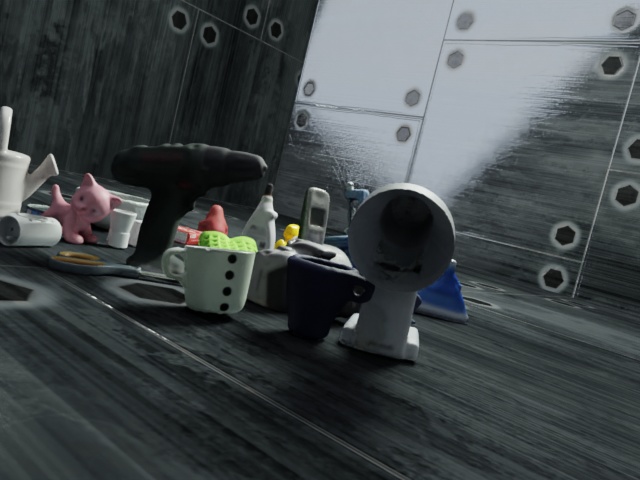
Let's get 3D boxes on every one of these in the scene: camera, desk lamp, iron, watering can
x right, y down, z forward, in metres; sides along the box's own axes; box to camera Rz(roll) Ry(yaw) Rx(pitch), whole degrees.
[{"bbox_3d":[-0.011,0.057,0.844,0.136,0.101,0.144,17,5,37],"label":"camera"},{"bbox_3d":[0.092,0.035,0.712,0.117,0.213,0.203,14,4,8],"label":"desk lamp"},{"bbox_3d":[0.179,0.062,1.127,0.257,0.141,0.119,15,4,13],"label":"iron"},{"bbox_3d":[-0.568,-0.141,1.027,0.100,0.194,0.173,17,6,41],"label":"watering can"}]

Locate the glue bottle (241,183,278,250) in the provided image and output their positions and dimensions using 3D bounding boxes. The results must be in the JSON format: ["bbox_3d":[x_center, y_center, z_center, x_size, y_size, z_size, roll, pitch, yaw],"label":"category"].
[{"bbox_3d":[-0.129,-0.041,1.284,0.078,0.173,0.037,15,4,16],"label":"glue bottle"}]

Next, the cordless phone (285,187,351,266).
[{"bbox_3d":[0.010,0.004,1.049,0.148,0.185,0.093,10,6,-44],"label":"cordless phone"}]

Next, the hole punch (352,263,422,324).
[{"bbox_3d":[0.106,0.084,0.943,0.101,0.091,0.108,10,6,-42],"label":"hole punch"}]

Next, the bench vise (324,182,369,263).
[{"bbox_3d":[0.097,-0.010,1.273,0.207,0.220,0.122,14,4,7],"label":"bench vise"}]

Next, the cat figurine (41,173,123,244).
[{"bbox_3d":[-0.404,-0.057,0.965,0.127,0.118,0.067,15,4,16],"label":"cat figurine"}]

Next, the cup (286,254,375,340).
[{"bbox_3d":[0.007,0.076,0.700,0.117,0.095,0.092,16,5,28],"label":"cup"}]

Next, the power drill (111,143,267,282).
[{"bbox_3d":[-0.208,-0.048,0.862,0.229,0.208,0.076,14,4,6],"label":"power drill"}]

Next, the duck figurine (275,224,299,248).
[{"bbox_3d":[-0.078,0.001,1.477,0.077,0.086,0.105,16,5,24],"label":"duck figurine"}]

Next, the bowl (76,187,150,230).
[{"bbox_3d":[-0.433,-0.060,1.210,0.167,0.075,0.167,14,4,-1],"label":"bowl"}]

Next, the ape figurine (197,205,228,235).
[{"bbox_3d":[-0.259,-0.041,1.406,0.078,0.092,0.076,12,5,-22],"label":"ape figurine"}]

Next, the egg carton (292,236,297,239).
[{"bbox_3d":[-0.004,0.034,1.399,0.150,0.069,0.107,15,4,15],"label":"egg carton"}]
